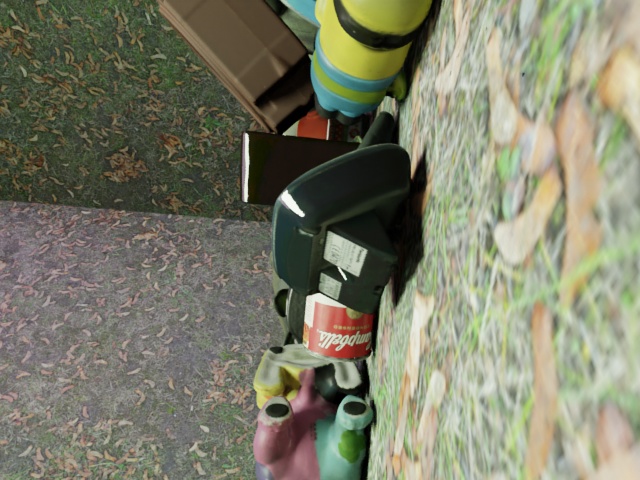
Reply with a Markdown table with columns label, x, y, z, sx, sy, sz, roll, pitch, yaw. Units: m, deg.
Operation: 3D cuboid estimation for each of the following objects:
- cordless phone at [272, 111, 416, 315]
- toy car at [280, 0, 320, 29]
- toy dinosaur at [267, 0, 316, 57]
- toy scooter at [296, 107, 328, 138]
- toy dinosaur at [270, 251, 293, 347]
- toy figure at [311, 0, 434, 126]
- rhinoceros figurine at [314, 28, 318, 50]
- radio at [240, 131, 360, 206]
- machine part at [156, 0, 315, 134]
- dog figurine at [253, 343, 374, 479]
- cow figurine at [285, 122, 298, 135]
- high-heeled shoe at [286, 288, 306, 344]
| label | x | y | z | sx | sy | sz | roll | pitch | yaw |
| --- | --- | --- | --- | --- | --- | --- | --- | --- | --- |
| cordless phone | 0.035 | -0.049 | 0.421 | 0.146 | 0.089 | 0.184 | 98 | -166 | -62 |
| toy car | 0.034 | -0.269 | 0.469 | 0.161 | 0.109 | 0.103 | -63 | -9 | 31 |
| toy dinosaur | -0.013 | -0.311 | 0.732 | 0.131 | 0.192 | 0.405 | -60 | 8 | 13 |
| toy scooter | 0.013 | -0.159 | 0.855 | 0.135 | 0.075 | 0.183 | -2 | -89 | -59 |
| toy dinosaur | -0.034 | 0.069 | 0.918 | 0.198 | 0.105 | 0.470 | -102 | -1 | -80 |
| toy figure | 0.037 | -0.155 | 0.415 | 0.180 | 0.082 | 0.089 | 114 | 143 | -60 |
| rhinoceros figurine | 0.026 | -0.263 | 0.560 | 0.073 | 0.112 | 0.190 | 92 | 175 | -83 |
| radio | -0.022 | -0.081 | 0.613 | 0.230 | 0.131 | 0.073 | -118 | 33 | -78 |
| machine part | -0.089 | -0.219 | 0.621 | 0.087 | 0.201 | 0.201 | -42 | 7 | 1 |
| dog figurine | -0.013 | 0.237 | 0.540 | 0.192 | 0.108 | 0.219 | -112 | 24 | -73 |
| cow figurine | -0.049 | -0.211 | 0.943 | 0.127 | 0.085 | 0.195 | 173 | 109 | -67 |
| high-heeled shoe | -0.006 | 0.120 | 0.779 | 0.145 | 0.086 | 0.248 | -113 | 18 | -73 |
